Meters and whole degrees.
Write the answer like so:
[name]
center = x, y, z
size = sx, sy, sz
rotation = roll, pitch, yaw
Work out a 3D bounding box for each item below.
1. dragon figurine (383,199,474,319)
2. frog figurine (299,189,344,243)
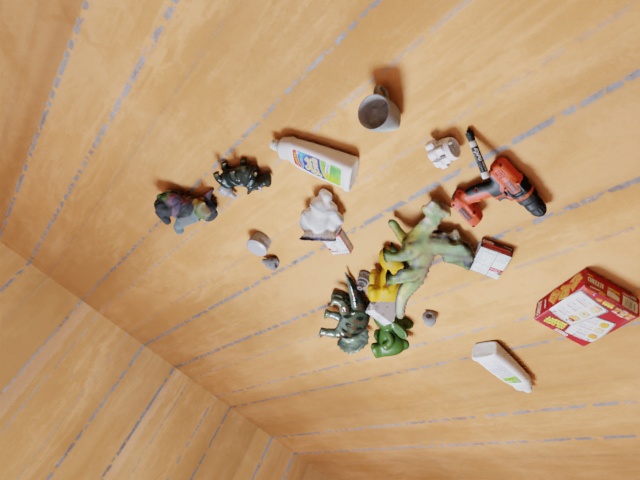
[dragon figurine]
center = 0.309, 0.060, 1.453
size = 0.242, 0.402, 0.125
rotation = -2, 32, 18
[frog figurine]
center = 0.005, -0.078, 1.558
size = 0.138, 0.158, 0.123
rotation = 10, 12, 34
